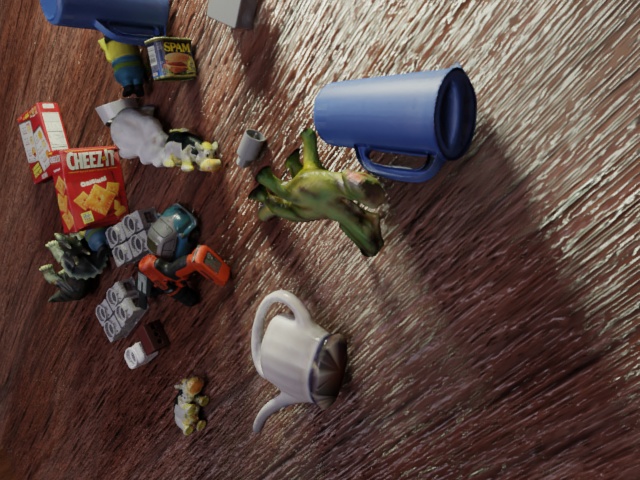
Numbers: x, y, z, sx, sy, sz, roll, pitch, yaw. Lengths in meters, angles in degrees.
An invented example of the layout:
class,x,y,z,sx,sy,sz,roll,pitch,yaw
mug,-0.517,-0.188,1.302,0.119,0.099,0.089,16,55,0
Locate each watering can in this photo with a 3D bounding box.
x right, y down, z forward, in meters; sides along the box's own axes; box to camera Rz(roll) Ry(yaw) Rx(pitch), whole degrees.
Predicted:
class,x,y,z,sx,sy,sz,roll,pitch,yaw
watering can,-0.054,0.277,1.056,0.225,0.105,0.344,15,107,35

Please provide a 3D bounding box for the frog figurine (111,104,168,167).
class,x,y,z,sx,sy,sz,roll,pitch,yaw
frog figurine,-0.429,-0.237,1.237,0.136,0.122,0.162,-34,67,19

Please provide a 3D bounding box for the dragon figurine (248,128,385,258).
class,x,y,z,sx,sy,sz,roll,pitch,yaw
dragon figurine,0.003,-0.046,0.919,0.243,0.124,0.404,42,158,3
